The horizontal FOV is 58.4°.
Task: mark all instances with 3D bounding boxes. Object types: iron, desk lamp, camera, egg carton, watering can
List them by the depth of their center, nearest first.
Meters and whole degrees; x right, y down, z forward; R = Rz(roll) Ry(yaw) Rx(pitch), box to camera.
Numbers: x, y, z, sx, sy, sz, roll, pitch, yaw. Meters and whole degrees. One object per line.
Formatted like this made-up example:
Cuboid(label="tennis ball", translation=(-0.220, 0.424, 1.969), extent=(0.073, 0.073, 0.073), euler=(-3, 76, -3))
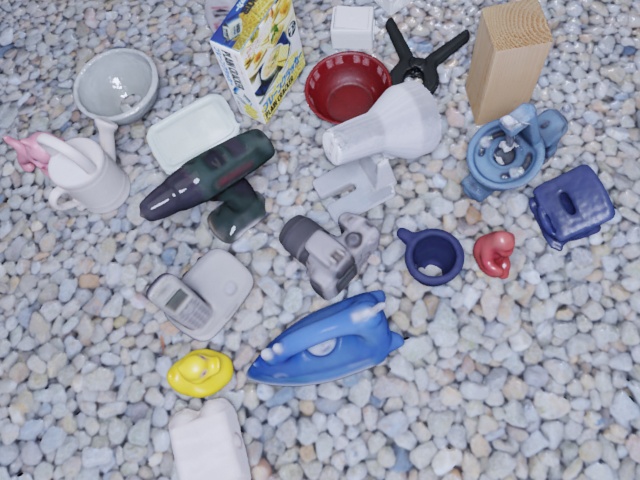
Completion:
Cuboid(label="egg carton", translation=(-0.165, 0.322, 0.866), extent=(0.107, 0.069, 0.150), euler=(-20, 68, -1))
Cuboid(label="iron", translation=(-0.006, 0.155, 0.872), extent=(0.258, 0.141, 0.118), euler=(-22, 68, -2))
Cuboid(label="desk lamp", translation=(0.086, -0.141, 0.935), extent=(0.203, 0.214, 0.117), euler=(-29, 69, -5))
Cuboid(label="camera", translation=(0.009, 0.003, 0.950), extent=(0.136, 0.101, 0.143), euler=(38, 78, 18))
Cuboid(label="watering can", translation=(-0.416, -0.135, 1.000), extent=(0.100, 0.194, 0.173), euler=(6, 70, 9))

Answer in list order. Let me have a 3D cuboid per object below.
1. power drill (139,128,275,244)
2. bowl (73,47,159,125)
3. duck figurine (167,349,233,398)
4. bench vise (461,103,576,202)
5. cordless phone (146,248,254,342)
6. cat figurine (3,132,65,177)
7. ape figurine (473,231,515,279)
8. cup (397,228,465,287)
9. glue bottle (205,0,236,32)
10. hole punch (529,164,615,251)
Cuboid(label="power drill", translation=(-0.166, -0.075, 0.941), extent=(0.230, 0.208, 0.075), euler=(-41, 70, -9))
Cuboid(label="bowl", translation=(-0.385, -0.286, 1.118), extent=(0.167, 0.075, 0.167), euler=(-2, 69, 6))
Cuboid(label="duck figurine", translation=(-0.196, 0.207, 0.904), extent=(0.104, 0.086, 0.077), euler=(-11, 68, 2))
Cuboid(label="bench vise", translation=(0.319, -0.173, 0.917), extent=(0.121, 0.220, 0.207), euler=(34, 77, 17))
Cuboid(label="cordless phone", translation=(-0.190, 0.072, 0.901), extent=(0.094, 0.185, 0.148), euler=(32, 76, 17))
Cuboid(label="cat figurine", translation=(-0.526, -0.168, 1.066), extent=(0.127, 0.118, 0.067), euler=(16, 72, 12))
Cuboid(label="ape figurine", translation=(0.286, 0.014, 0.919), extent=(0.078, 0.092, 0.076), euler=(-44, 71, -10))
Cuboid(label="cup", translation=(0.170, 0.031, 0.924), extent=(0.117, 0.095, 0.092), euler=(38, 78, 18))
Cuboid(label="glue bottle", translation=(-0.197, -0.473, 1.114), extent=(0.078, 0.173, 0.037), euler=(-5, 69, 5))
Cuboid(label="hole punch", translation=(0.406, -0.053, 0.931), extent=(0.101, 0.091, 0.108), euler=(-19, 68, -1))
